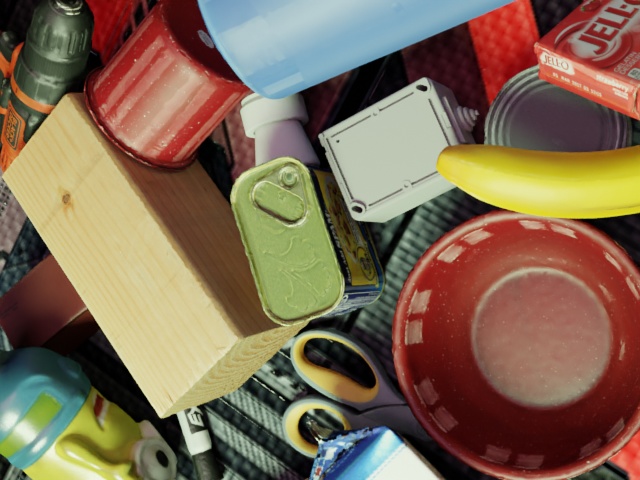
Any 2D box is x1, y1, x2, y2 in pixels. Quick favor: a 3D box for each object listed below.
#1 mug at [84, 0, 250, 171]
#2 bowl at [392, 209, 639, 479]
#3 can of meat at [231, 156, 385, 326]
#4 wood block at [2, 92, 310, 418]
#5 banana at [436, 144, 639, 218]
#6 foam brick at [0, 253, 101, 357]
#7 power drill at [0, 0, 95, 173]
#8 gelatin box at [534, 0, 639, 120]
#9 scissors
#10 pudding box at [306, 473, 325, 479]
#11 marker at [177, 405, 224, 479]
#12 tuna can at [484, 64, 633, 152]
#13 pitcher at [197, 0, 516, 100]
[{"bbox_3d":[-0.093,-0.112,0.720,0.093,0.117,0.082,42,121,-9],"label":"mug"},{"bbox_3d":[0.128,0.062,0.646,0.162,0.055,0.162,0,89,24],"label":"bowl"},{"bbox_3d":[-0.005,0.001,0.691,0.058,0.083,0.102,-22,81,22],"label":"can of meat"},{"bbox_3d":[-0.113,0.005,0.730,0.091,0.090,0.206,-44,73,27],"label":"wood block"},{"bbox_3d":[0.168,-0.046,0.605,0.198,0.037,0.069,-16,63,2],"label":"banana"},{"bbox_3d":[-0.192,0.048,0.791,0.078,0.051,0.053,-37,74,19],"label":"foam brick"},{"bbox_3d":[-0.231,-0.152,0.772,0.188,0.057,0.185,54,140,20],"label":"power drill"},{"bbox_3d":[0.179,-0.115,0.607,0.089,0.030,0.073,-40,48,-17],"label":"gelatin box"},{"bbox_3d":[0.055,0.134,0.700,0.202,0.016,0.096,35,104,21],"label":"scissors"},{"bbox_3d":[-0.002,0.221,0.711,0.090,0.039,0.113,-34,77,19],"label":"pudding box"},{"bbox_3d":[-0.094,0.121,0.764,0.020,0.020,0.121,-22,81,22],"label":"marker"},{"bbox_3d":[0.146,-0.064,0.652,0.086,0.033,0.086,0,89,24],"label":"tuna can"},{"bbox_3d":[0.044,-0.187,0.634,0.243,0.144,0.149,-23,85,20],"label":"pitcher"}]
